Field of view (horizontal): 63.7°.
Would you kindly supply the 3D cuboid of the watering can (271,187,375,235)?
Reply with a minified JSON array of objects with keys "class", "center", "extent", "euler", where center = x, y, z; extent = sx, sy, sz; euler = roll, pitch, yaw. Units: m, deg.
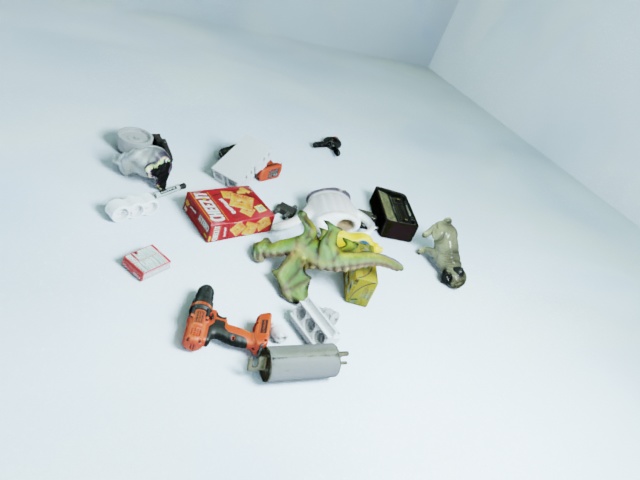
[{"class":"watering can","center":[0.005,-0.083,1.639],"extent":[0.347,0.102,0.229],"euler":[5,36,-18]}]

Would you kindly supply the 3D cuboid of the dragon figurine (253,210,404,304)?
[{"class":"dragon figurine","center":[-0.009,0.069,1.379],"extent":[0.413,0.120,0.246],"euler":[26,70,25]}]

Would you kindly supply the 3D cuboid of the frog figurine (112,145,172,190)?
[{"class":"frog figurine","center":[-0.527,-0.233,1.536],"extent":[0.160,0.123,0.136],"euler":[26,-1,21]}]
